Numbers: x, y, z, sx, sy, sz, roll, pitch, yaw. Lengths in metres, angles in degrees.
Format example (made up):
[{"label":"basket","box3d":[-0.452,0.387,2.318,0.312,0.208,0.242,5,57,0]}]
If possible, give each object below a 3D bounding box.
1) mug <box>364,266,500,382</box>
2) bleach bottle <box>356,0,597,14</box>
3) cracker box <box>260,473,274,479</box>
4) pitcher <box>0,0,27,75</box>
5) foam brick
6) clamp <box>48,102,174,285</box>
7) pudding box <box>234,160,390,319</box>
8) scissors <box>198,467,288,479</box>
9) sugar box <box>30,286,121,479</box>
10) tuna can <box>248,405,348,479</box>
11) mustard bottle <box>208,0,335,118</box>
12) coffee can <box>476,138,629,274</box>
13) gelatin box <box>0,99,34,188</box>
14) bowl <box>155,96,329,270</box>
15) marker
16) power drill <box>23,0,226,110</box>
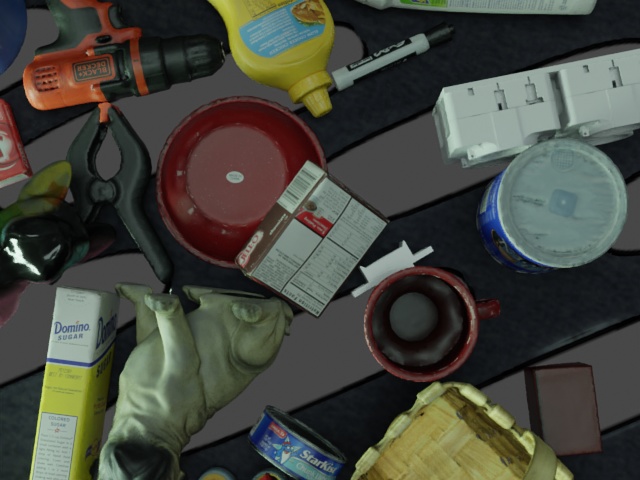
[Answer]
[{"label":"mug","box3d":[0.092,0.064,0.893,0.117,0.081,0.093,-13,91,-1]},{"label":"bleach bottle","box3d":[0.121,-0.250,0.946,0.251,0.102,0.068,1,53,2]},{"label":"cracker box","box3d":[-0.024,0.330,0.896,0.164,0.072,0.213,-45,102,-2]},{"label":"pitcher","box3d":[-0.340,-0.229,0.883,0.145,0.243,0.149,-15,80,1]},{"label":"foam brick","box3d":[0.213,0.148,0.939,0.051,0.053,0.078,-6,87,1]},{"label":"clamp","box3d":[-0.202,-0.036,0.969,0.120,0.039,0.171,-9,85,-1]},{"label":"pudding box","box3d":[-0.006,0.001,0.936,0.090,0.039,0.113,35,94,-36]},{"label":"scissors","box3d":[-0.090,0.292,0.953,0.096,0.016,0.202,23,91,8]},{"label":"sugar box","box3d":[-0.211,0.130,0.928,0.048,0.093,0.176,9,87,1]},{"label":"tuna can","box3d":[-0.020,0.181,0.924,0.086,0.086,0.034,33,88,3]},{"label":"mustard bottle","box3d":[-0.041,-0.198,0.965,0.096,0.058,0.191,-27,86,-14]},{"label":"coffee can","box3d":[0.193,-0.025,0.907,0.103,0.140,0.103,0,86,1]},{"label":"gelatin box","box3d":[-0.317,-0.079,0.977,0.089,0.030,0.073,-20,86,0]},{"label":"bowl","box3d":[-0.072,-0.055,0.958,0.162,0.055,0.162,0,86,2]},{"label":"marker","box3d":[0.068,-0.170,0.981,0.121,0.020,0.020,-24,86,-1]},{"label":"power drill","box3d":[-0.189,-0.220,0.971,0.184,0.057,0.187,-11,85,-2]}]
